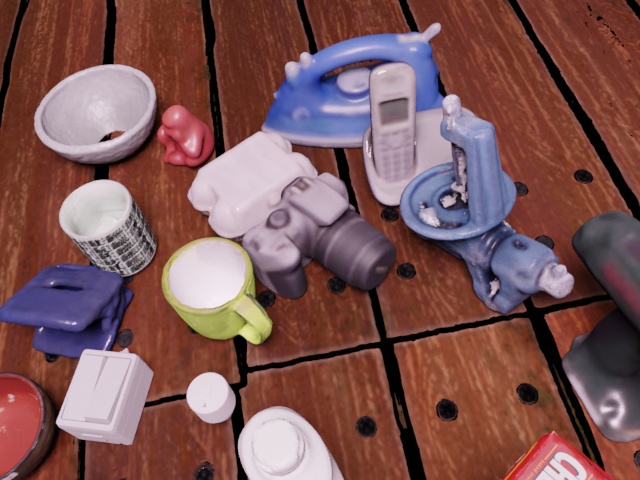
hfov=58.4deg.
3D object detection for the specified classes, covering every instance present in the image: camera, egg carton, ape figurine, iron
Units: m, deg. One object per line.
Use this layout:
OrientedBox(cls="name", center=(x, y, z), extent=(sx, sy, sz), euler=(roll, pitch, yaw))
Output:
OrientedBox(cls="camera", center=(0.006, 0.002, 0.643), extent=(0.136, 0.101, 0.143), euler=(36, 67, 26))
OrientedBox(cls="egg carton", center=(-0.083, -0.068, 0.717), extent=(0.150, 0.069, 0.107), euler=(-37, 61, -17))
OrientedBox(cls="ape figurine", center=(-0.183, -0.142, 0.763), extent=(0.076, 0.092, 0.077), euler=(-27, 58, -11))
OrientedBox(cls="iron", center=(0.040, -0.207, 0.751), extent=(0.258, 0.142, 0.118), euler=(-9, 56, 0))

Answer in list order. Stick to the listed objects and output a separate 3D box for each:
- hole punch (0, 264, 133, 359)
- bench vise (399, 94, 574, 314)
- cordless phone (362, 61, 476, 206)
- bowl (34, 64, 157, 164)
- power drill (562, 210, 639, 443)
OrientedBox(cls="hole punch", center=(-0.280, 0.069, 0.636), extent=(0.108, 0.091, 0.101), euler=(5, 58, 10))
OrientedBox(cls="bench vise", center=(0.173, -0.039, 0.580), extent=(0.207, 0.220, 0.122), euler=(26, 63, 21))
OrientedBox(cls="cordless phone", center=(0.121, -0.131, 0.667), extent=(0.147, 0.185, 0.094), euler=(-14, 56, -3))
OrientedBox(cls="bowl", center=(-0.300, -0.163, 0.800), extent=(0.167, 0.075, 0.167), euler=(-3, 57, 5))
OrientedBox(cls="power drill", center=(0.286, 0.097, 0.486), extent=(0.075, 0.209, 0.229), euler=(-19, 57, -6))
